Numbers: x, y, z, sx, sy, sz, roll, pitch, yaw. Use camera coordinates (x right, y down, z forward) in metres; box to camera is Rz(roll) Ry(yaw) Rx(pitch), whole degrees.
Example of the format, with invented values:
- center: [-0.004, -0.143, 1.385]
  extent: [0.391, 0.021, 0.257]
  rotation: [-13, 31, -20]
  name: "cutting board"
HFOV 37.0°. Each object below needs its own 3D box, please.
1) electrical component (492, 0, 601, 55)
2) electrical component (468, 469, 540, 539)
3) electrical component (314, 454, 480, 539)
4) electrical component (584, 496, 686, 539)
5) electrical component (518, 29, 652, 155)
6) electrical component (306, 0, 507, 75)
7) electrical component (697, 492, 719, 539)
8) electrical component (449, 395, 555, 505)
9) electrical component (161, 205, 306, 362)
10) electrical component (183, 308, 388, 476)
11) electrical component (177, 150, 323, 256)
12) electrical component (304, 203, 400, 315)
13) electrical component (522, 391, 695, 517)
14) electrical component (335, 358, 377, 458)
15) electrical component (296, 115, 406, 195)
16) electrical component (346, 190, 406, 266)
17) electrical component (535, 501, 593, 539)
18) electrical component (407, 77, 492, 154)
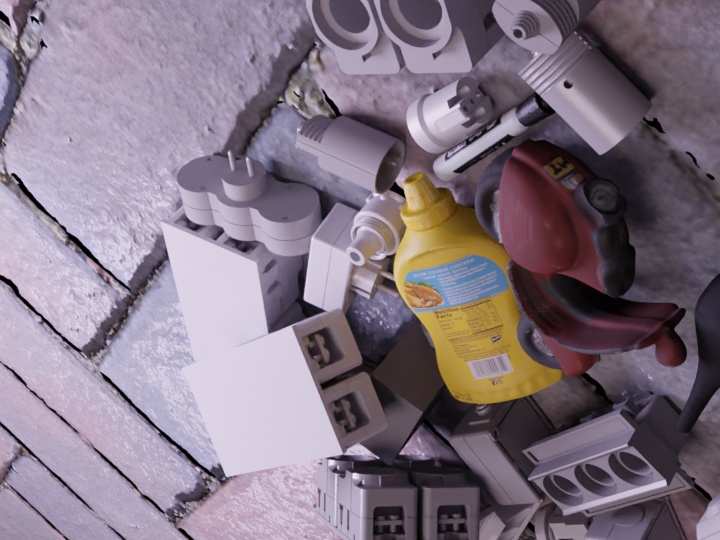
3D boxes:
- center: [0.107, -0.151, 0.601]
  extent: [0.043, 0.081, 0.043]
  rotation: [25, 141, 22]
  name: "electrical component"
- center: [0.116, 0.228, 1.002]
  extent: [0.063, 0.079, 0.121]
  rotation: [51, 150, 26]
  name: "electrical component"
- center: [0.029, 0.205, 0.973]
  extent: [0.105, 0.060, 0.186]
  rotation: [2, 176, -14]
  name: "electrical component"
- center: [0.235, 0.239, 0.906]
  extent: [0.061, 0.061, 0.096]
  rotation: [-1, 127, 44]
  name: "electrical component"
- center: [0.132, -0.113, 0.649]
  extent: [0.081, 0.043, 0.043]
  rotation: [44, 144, -3]
  name: "electrical component"
- center: [0.011, -0.211, 0.646]
  extent: [0.105, 0.060, 0.186]
  rotation: [7, 132, 38]
  name: "electrical component"
- center: [0.293, 0.193, 0.790]
  extent: [0.080, 0.080, 0.051]
  rotation: [38, 149, 5]
  name: "electrical component"
- center: [0.122, 0.145, 0.913]
  extent: [0.096, 0.061, 0.061]
  rotation: [52, 143, -14]
  name: "electrical component"
- center: [-0.110, 0.024, 1.003]
  extent: [0.105, 0.060, 0.186]
  rotation: [23, 140, 25]
  name: "electrical component"
- center: [-0.064, 0.105, 0.910]
  extent: [0.186, 0.060, 0.105]
  rotation: [-23, 89, 51]
  name: "electrical component"
- center: [-0.095, -0.068, 0.901]
  extent: [0.138, 0.052, 0.073]
  rotation: [21, 139, 27]
  name: "electrical component"
- center: [0.000, 0.000, 0.888]
  extent: [0.076, 0.047, 0.083]
  rotation: [25, 142, 11]
  name: "electrical component"
- center: [0.196, 0.144, 0.842]
  extent: [0.078, 0.063, 0.121]
  rotation: [45, 144, -5]
  name: "electrical component"
- center: [-0.026, 0.128, 1.003]
  extent: [0.062, 0.096, 0.061]
  rotation: [27, 143, 19]
  name: "electrical component"
- center: [-0.012, -0.092, 0.805]
  extent: [0.081, 0.043, 0.043]
  rotation: [26, 142, 21]
  name: "electrical component"
- center: [0.013, -0.029, 0.833]
  extent: [0.048, 0.062, 0.048]
  rotation: [25, 141, 22]
  name: "electrical component"
- center: [0.189, 0.228, 0.953]
  extent: [0.055, 0.048, 0.066]
  rotation: [-14, 117, 41]
  name: "electrical component"
- center: [0.061, -0.106, 0.728]
  extent: [0.046, 0.040, 0.040]
  rotation: [-25, 109, 46]
  name: "electrical component"
